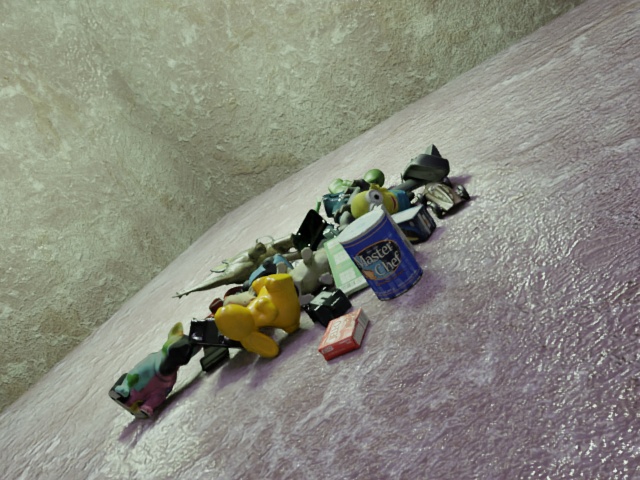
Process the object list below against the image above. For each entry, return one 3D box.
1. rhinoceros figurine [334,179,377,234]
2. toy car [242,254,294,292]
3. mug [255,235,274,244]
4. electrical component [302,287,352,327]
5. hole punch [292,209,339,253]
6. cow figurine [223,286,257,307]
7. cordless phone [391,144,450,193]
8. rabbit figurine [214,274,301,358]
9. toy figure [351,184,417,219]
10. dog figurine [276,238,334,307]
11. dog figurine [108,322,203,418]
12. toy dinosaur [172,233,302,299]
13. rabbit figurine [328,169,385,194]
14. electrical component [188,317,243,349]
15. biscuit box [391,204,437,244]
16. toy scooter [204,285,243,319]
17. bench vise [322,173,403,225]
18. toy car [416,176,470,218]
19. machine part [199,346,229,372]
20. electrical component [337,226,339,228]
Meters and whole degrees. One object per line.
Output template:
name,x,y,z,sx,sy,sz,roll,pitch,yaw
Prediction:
rhinoceros figurine,0.098,-0.062,1.361,0.073,0.112,0.190,136,151,-64
toy car,-0.121,0.113,1.406,0.161,0.109,0.103,-43,-12,14
mug,-0.156,0.032,1.746,0.107,0.109,0.081,-19,4,16
electrical component,0.022,0.133,1.072,0.075,0.047,0.119,-41,15,-22
hole punch,-0.003,-0.004,1.427,0.115,0.092,0.142,-57,36,10
cow figurine,-0.158,0.154,1.258,0.127,0.085,0.195,-14,-8,24
cordless phone,0.229,-0.152,1.372,0.184,0.089,0.146,-31,-7,-9
rabbit figurine,-0.133,0.160,1.111,0.173,0.162,0.122,-16,9,-33
toy figure,0.157,-0.081,1.303,0.180,0.082,0.089,-7,-30,-42
dog figurine,-0.020,0.080,1.296,0.172,0.121,0.190,-30,-1,18
dog figurine,-0.378,0.302,1.268,0.219,0.108,0.191,-52,12,-33
toy dinosaur,-0.206,0.076,1.546,0.199,0.105,0.471,-20,0,38
rabbit figurine,0.132,-0.164,1.673,0.170,0.121,0.159,-39,20,-5
electrical component,-0.208,0.209,1.193,0.115,0.058,0.134,1,-15,21
biscuit box,0.161,-0.015,1.215,0.203,0.062,0.059,-20,20,49
toy scooter,-0.262,0.185,1.531,0.184,0.075,0.135,-38,12,9
bench vise,0.127,-0.102,1.502,0.241,0.128,0.223,-11,9,9
toy car,0.284,-0.106,1.259,0.089,0.053,0.202,-30,13,6
machine part,-0.258,0.271,1.296,0.084,0.039,0.139,-42,16,-7
electrical component,0.027,0.002,1.518,0.078,0.045,0.102,-24,17,33
